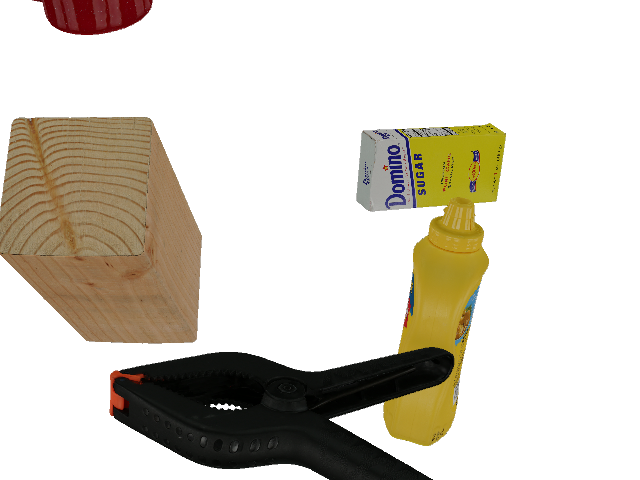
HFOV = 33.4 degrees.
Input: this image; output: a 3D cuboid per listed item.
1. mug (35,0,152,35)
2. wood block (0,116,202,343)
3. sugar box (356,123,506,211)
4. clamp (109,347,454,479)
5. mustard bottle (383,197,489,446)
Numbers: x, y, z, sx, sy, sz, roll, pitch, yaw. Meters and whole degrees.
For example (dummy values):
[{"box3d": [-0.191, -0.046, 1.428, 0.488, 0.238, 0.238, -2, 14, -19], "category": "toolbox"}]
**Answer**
[{"box3d": [-0.182, -0.204, 0.788, 0.117, 0.081, 0.093, -3, 37, 2], "category": "mug"}, {"box3d": [-0.141, 0.002, 0.730, 0.090, 0.091, 0.206, 0, -19, 3], "category": "wood block"}, {"box3d": [0.134, -0.089, 1.294, 0.176, 0.093, 0.048, -7, 26, -22], "category": "sugar box"}, {"box3d": [-0.014, 0.096, 0.616, 0.210, 0.036, 0.164, 9, 24, 7], "category": "clamp"}, {"box3d": [0.092, 0.057, 0.828, 0.058, 0.192, 0.096, 14, 26, 12], "category": "mustard bottle"}]
